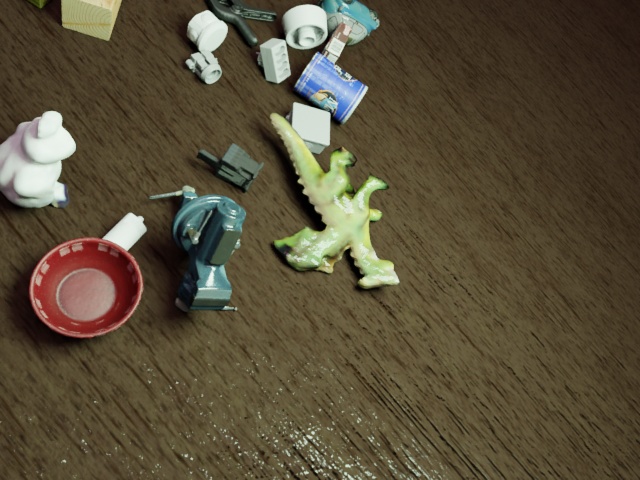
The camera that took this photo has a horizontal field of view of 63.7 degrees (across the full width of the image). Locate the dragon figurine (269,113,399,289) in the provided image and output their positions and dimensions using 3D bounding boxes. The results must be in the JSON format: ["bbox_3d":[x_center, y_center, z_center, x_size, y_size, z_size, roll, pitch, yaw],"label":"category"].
[{"bbox_3d":[0.003,-0.052,1.037,0.409,0.120,0.247,37,65,-5],"label":"dragon figurine"}]

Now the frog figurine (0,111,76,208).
[{"bbox_3d":[-0.454,-0.129,0.814,0.123,0.157,0.140,4,67,-23],"label":"frog figurine"}]
